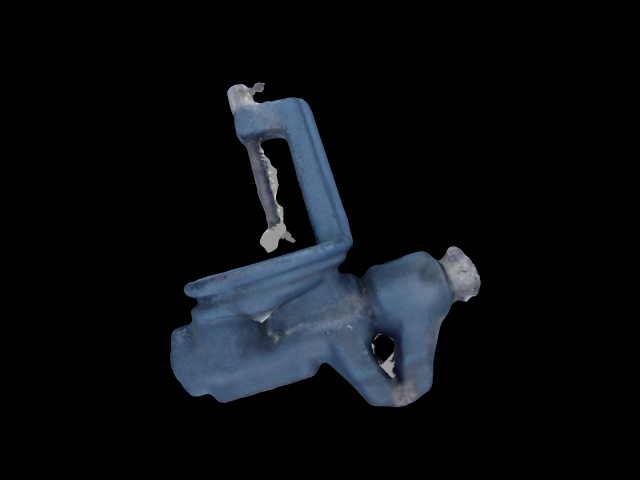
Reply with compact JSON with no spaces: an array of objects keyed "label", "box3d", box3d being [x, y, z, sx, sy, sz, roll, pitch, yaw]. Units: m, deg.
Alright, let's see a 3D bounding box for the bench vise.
[{"label":"bench vise","box3d":[0.000,0.001,0.411,0.208,0.220,0.121,0,0,-18]}]
